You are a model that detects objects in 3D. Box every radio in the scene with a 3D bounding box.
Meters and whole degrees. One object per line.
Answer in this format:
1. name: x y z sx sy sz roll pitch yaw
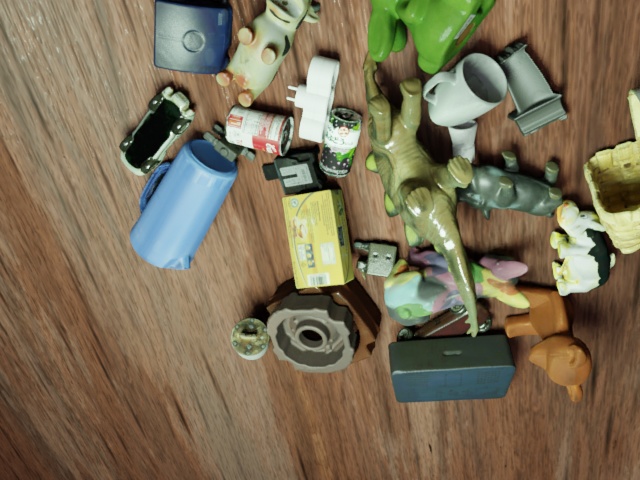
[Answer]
1. radio: 0.253 0.255 1.051 0.230 0.073 0.130 -4 137 7

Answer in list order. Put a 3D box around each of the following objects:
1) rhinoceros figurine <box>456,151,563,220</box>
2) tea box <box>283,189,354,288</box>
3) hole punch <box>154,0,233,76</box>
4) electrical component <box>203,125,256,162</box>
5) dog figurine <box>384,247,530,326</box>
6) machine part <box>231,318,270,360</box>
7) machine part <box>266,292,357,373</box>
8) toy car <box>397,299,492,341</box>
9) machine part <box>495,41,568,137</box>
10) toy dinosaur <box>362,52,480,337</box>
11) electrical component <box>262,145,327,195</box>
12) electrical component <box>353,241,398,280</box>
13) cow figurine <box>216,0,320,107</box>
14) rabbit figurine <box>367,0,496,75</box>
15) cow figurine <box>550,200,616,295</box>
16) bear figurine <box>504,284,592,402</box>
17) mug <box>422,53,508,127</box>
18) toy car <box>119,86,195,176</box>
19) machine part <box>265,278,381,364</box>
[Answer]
1. rhinoceros figurine: 0.291 -0.082 0.862 0.190 0.073 0.112 7 150 1
2. tea box: -0.002 -0.003 0.972 0.098 0.068 0.169 -6 93 21
3. hole punch: -0.205 -0.327 0.860 0.116 0.092 0.142 15 121 4
4. electrical component: -0.159 -0.167 0.958 0.094 0.063 0.021 38 124 -10
5. dog figurine: 0.242 0.080 0.927 0.219 0.191 0.108 3 117 34
6. machine part: -0.145 0.211 1.132 0.079 0.079 0.243 24 163 2
7. machine part: -0.014 0.179 1.033 0.180 0.056 0.179 8 124 11
8. toy car: 0.240 0.173 1.055 0.089 0.053 0.202 30 129 -28
9. machine part: 0.306 -0.223 0.795 0.084 0.039 0.138 -20 115 33
10. toy dinosaur: 0.155 -0.072 0.819 0.105 0.198 0.471 -20 82 -4
11. electrical component: -0.053 -0.124 0.963 0.119 0.048 0.074 -4 119 18
12. electrical component: 0.115 0.042 1.020 0.102 0.045 0.078 2 93 13
13. cow figurine: -0.072 -0.310 0.821 0.085 0.127 0.195 37 139 -6
14. rabbit figurine: 0.134 -0.328 0.757 0.170 0.121 0.159 43 133 10
15. cow figurine: 0.435 0.009 0.881 0.098 0.068 0.167 -5 123 14
16. bear figurine: 0.386 0.171 0.921 0.132 0.196 0.120 -1 124 19
17. mug: 0.199 -0.211 0.790 0.109 0.081 0.107 -3 164 -24
18. toy car: -0.302 -0.197 0.991 0.073 0.056 0.202 46 122 -6
19. machine part: 0.008 0.163 1.101 0.201 0.087 0.201 -27 112 30
